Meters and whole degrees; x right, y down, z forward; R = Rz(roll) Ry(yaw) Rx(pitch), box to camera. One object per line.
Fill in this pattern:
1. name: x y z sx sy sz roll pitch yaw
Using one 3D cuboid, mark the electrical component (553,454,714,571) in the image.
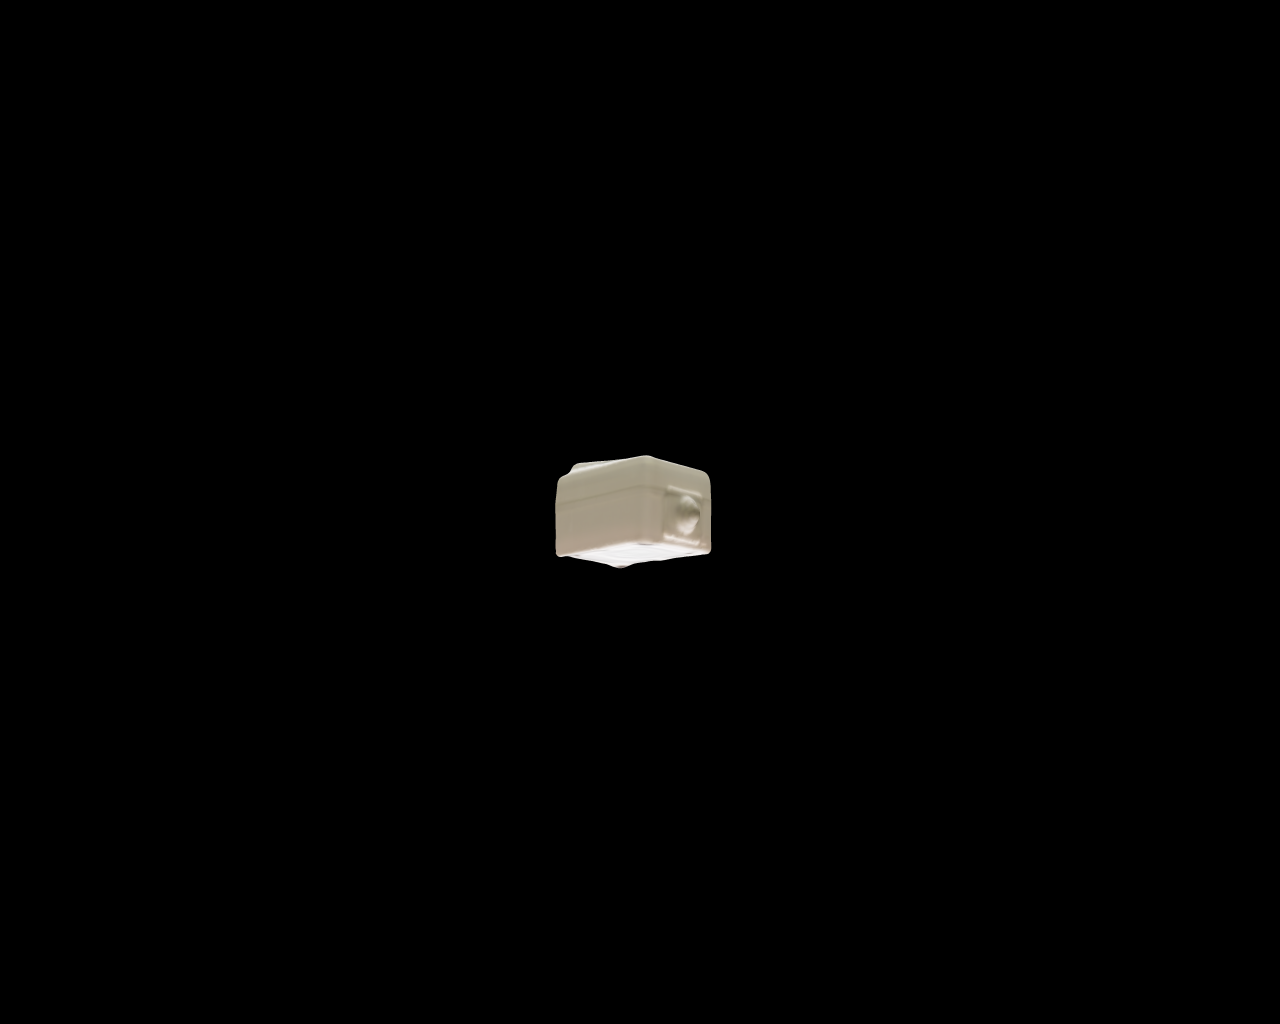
1. electrical component: 0.001 -0.003 0.650 0.096 0.061 0.062 -11 -16 42
